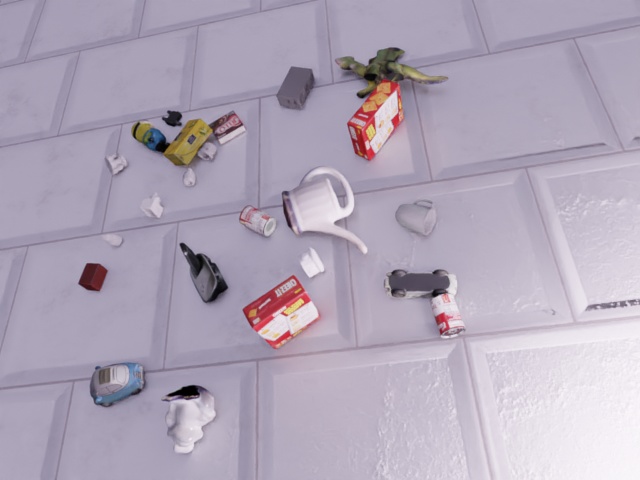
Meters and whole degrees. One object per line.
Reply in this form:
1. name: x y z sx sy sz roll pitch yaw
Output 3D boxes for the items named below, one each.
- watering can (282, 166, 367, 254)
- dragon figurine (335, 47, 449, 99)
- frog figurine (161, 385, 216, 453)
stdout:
1. watering can: 0.005 -0.080 1.591 0.224 0.102 0.355 -20 59 3
2. dragon figurine: 0.252 -0.627 1.852 0.410 0.119 0.248 2 54 12
3. frog figurine: -0.346 0.477 1.377 0.137 0.123 0.159 -9 95 -1
